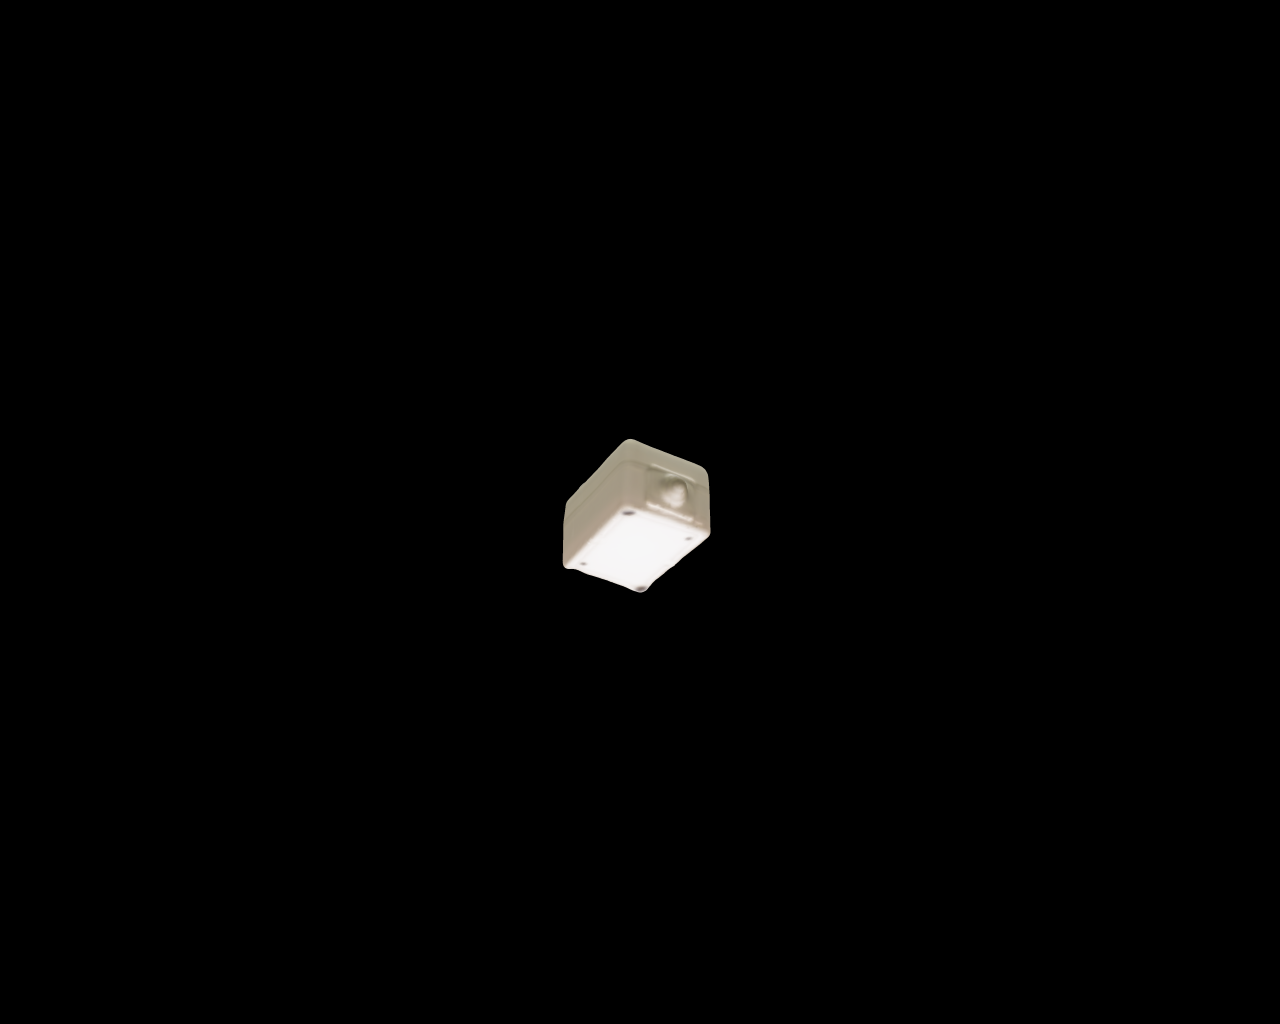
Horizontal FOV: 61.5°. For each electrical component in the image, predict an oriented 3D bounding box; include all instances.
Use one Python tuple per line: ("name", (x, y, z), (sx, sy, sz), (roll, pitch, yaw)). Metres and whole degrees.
("electrical component", (0.001, -0.003, 0.650), (0.062, 0.061, 0.096), (20, -40, -25))
